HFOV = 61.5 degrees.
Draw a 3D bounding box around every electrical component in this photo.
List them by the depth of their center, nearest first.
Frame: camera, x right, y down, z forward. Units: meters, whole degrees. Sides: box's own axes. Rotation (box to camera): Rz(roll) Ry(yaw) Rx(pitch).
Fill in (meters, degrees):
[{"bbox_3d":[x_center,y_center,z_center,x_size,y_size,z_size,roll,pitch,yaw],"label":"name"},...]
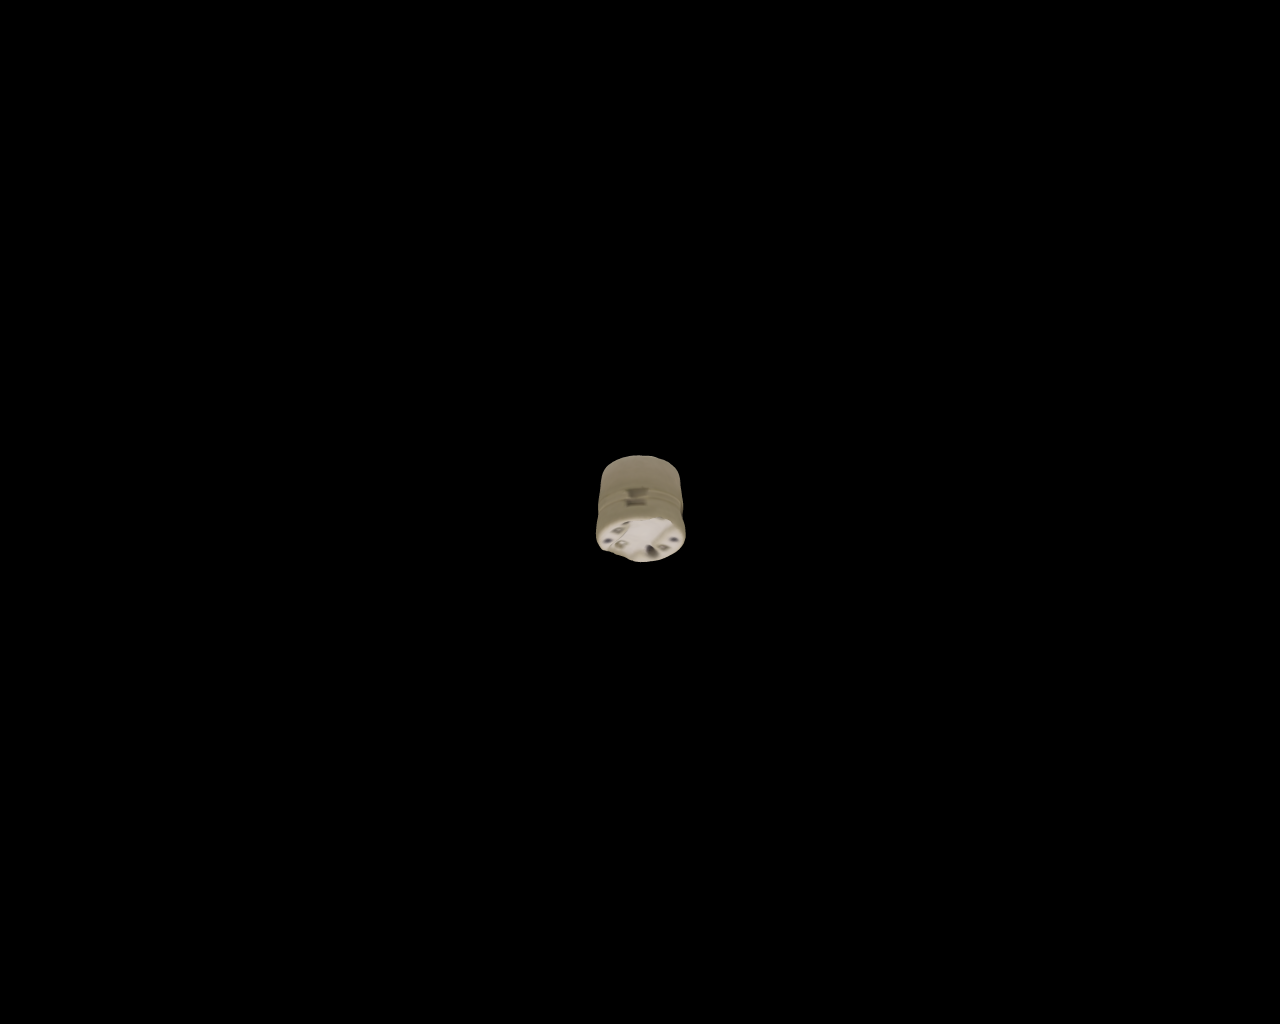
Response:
[{"bbox_3d":[0.001,-0.003,0.650,0.055,0.047,0.055,0,-31,0],"label":"electrical component"}]
